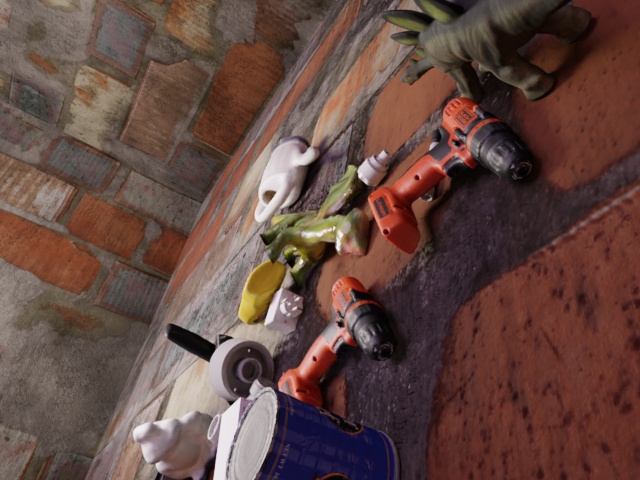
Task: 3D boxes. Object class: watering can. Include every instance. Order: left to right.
[{"bbox_3d":[-0.072,-0.178,1.298,0.341,0.103,0.230,-44,25,46],"label":"watering can"}]

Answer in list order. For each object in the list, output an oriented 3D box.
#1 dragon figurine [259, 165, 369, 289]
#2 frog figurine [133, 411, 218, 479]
[{"bbox_3d":[0.003,-0.049,0.983,0.242,0.121,0.417,-42,24,7],"label":"dragon figurine"},{"bbox_3d":[-0.272,0.376,0.960,0.135,0.158,0.125,-55,18,24],"label":"frog figurine"}]
